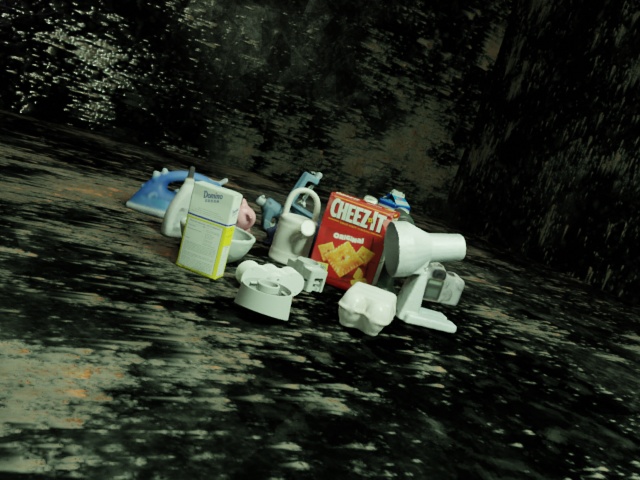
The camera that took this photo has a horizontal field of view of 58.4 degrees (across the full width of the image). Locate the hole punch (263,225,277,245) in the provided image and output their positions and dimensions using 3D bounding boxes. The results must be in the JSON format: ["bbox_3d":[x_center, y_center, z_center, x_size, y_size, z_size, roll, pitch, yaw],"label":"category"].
[{"bbox_3d":[-0.093,-0.020,1.594,0.101,0.091,0.109,20,10,14],"label":"hole punch"}]

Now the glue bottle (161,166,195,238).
[{"bbox_3d":[-0.320,-0.090,1.355,0.037,0.173,0.078,26,13,41],"label":"glue bottle"}]

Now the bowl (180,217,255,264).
[{"bbox_3d":[-0.230,0.009,1.256,0.167,0.075,0.167,17,10,-3],"label":"bowl"}]

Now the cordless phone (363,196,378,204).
[{"bbox_3d":[0.183,-0.047,1.933,0.148,0.185,0.094,15,10,-10],"label":"cordless phone"}]

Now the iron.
[{"bbox_3d":[-0.376,-0.126,1.544,0.259,0.141,0.118,13,11,-23],"label":"iron"}]

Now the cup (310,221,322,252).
[{"bbox_3d":[0.015,0.006,1.624,0.092,0.095,0.117,12,11,-28],"label":"cup"}]

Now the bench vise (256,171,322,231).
[{"bbox_3d":[-0.081,-0.115,1.758,0.208,0.220,0.121,10,12,-36],"label":"bench vise"}]

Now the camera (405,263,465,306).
[{"bbox_3d":[0.302,0.104,1.562,0.143,0.101,0.136,13,11,-21],"label":"camera"}]

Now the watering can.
[{"bbox_3d":[-0.053,-0.035,1.445,0.101,0.194,0.172,8,13,-41],"label":"watering can"}]

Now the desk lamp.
[{"bbox_3d":[0.223,0.074,1.263,0.203,0.213,0.117,15,10,-14],"label":"desk lamp"}]

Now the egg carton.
[{"bbox_3d":[0.095,0.135,1.136,0.107,0.069,0.150,19,10,10],"label":"egg carton"}]

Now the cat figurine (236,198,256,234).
[{"bbox_3d":[-0.202,-0.051,1.502,0.067,0.118,0.128,16,10,-5],"label":"cat figurine"}]

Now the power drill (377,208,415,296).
[{"bbox_3d":[0.184,0.031,1.449,0.075,0.208,0.229,16,10,-5],"label":"power drill"}]
